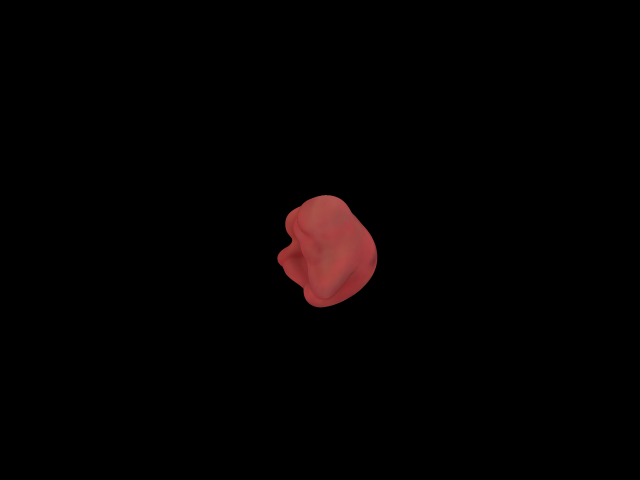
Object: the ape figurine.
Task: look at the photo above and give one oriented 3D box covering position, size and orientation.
[{"bbox_3d":[0.004,0.001,0.400,0.076,0.092,0.078,3,56,2],"label":"ape figurine"}]
